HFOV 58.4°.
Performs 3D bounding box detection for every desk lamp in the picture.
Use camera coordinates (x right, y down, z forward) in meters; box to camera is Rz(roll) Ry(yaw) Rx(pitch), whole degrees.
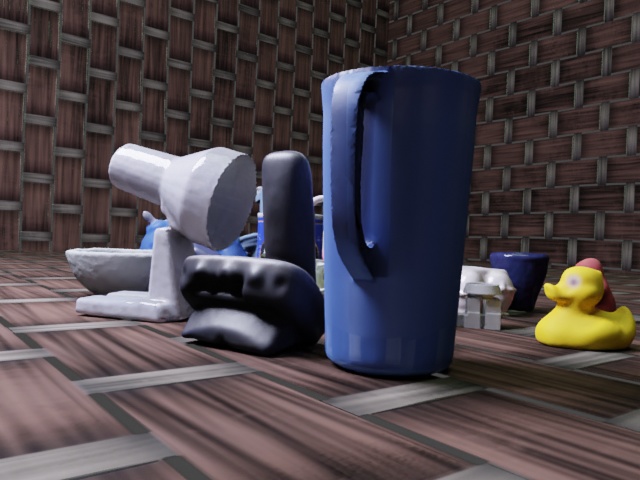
[{"bbox_3d":[-0.185,-0.011,0.701,0.202,0.213,0.118,2,0,16],"label":"desk lamp"}]

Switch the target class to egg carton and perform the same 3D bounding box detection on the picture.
[{"bbox_3d":[0.227,0.077,0.898,0.107,0.069,0.150,2,0,-17],"label":"egg carton"}]

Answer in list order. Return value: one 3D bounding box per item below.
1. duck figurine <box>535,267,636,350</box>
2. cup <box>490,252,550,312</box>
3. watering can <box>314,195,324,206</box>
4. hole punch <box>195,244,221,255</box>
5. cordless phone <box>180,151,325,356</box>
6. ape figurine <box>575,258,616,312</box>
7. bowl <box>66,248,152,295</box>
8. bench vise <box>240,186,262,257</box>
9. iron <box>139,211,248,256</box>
[{"bbox_3d":[0.290,0.072,0.625,0.104,0.086,0.077,2,0,-2],"label":"duck figurine"},{"bbox_3d":[0.328,0.068,0.936,0.091,0.095,0.118,3,0,39],"label":"cup"},{"bbox_3d":[0.013,0.004,1.183,0.101,0.194,0.172,2,0,-35],"label":"watering can"},{"bbox_3d":[-0.163,0.050,0.928,0.101,0.091,0.108,2,0,-8],"label":"hole punch"},{"bbox_3d":[-0.063,0.009,0.557,0.147,0.185,0.094,2,0,27],"label":"cordless phone"},{"bbox_3d":[0.385,0.072,0.824,0.076,0.092,0.078,2,0,19],"label":"ape figurine"},{"bbox_3d":[-0.305,0.053,0.889,0.167,0.075,0.167,2,0,0],"label":"bowl"},{"bbox_3d":[-0.105,-0.014,1.296,0.206,0.220,0.122,3,1,43],"label":"bench vise"},{"bbox_3d":[-0.230,0.021,1.103,0.259,0.141,0.118,2,0,-38],"label":"iron"}]
